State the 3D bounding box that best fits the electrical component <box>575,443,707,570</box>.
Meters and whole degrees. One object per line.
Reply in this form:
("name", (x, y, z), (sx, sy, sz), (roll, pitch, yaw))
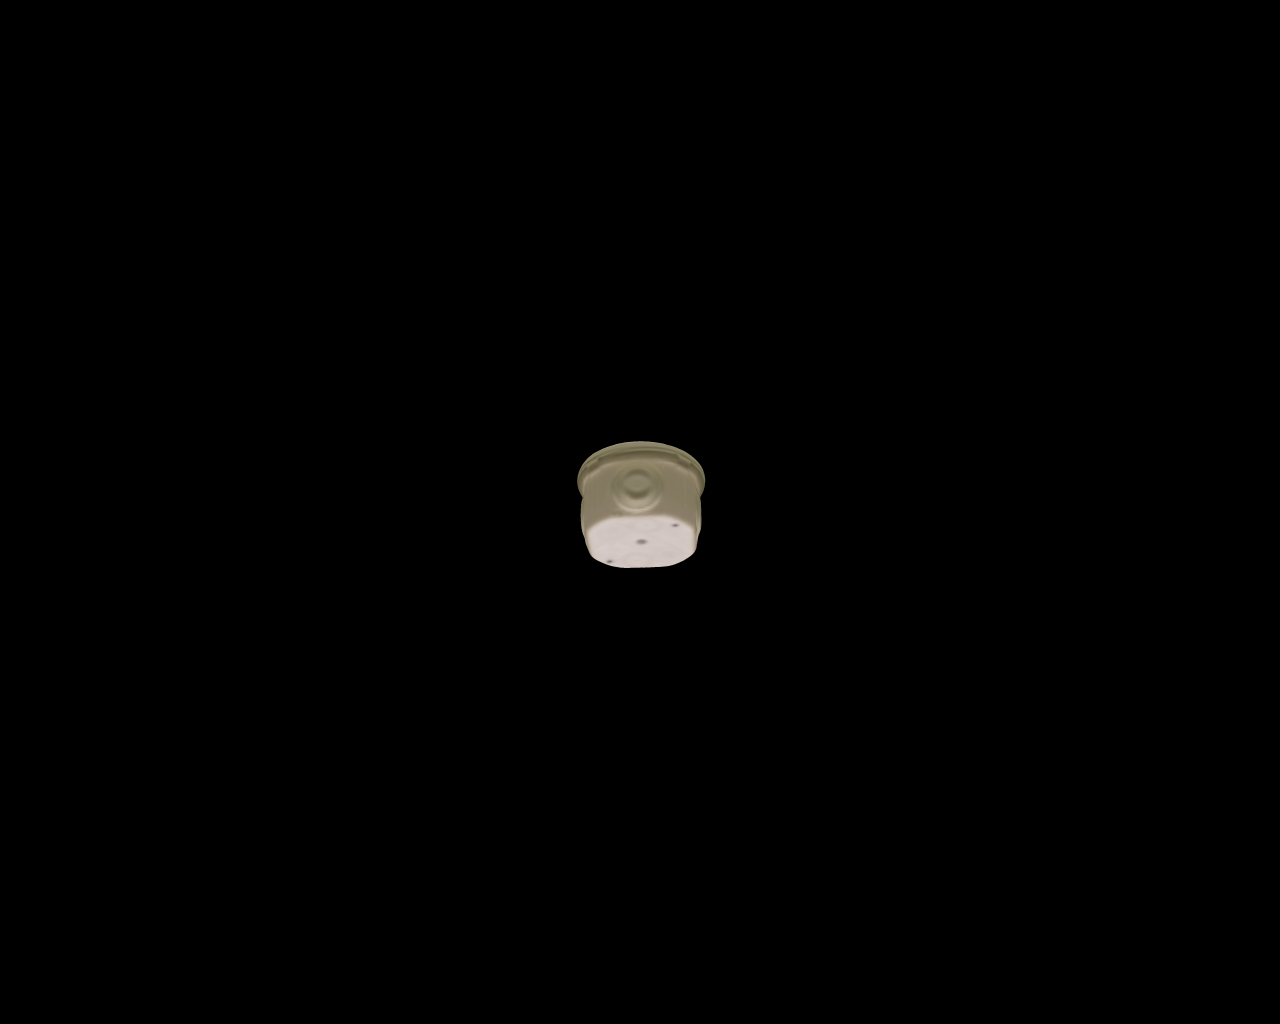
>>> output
("electrical component", (0.001, -0.003, 0.650), (0.080, 0.051, 0.080), (0, -30, 0))
